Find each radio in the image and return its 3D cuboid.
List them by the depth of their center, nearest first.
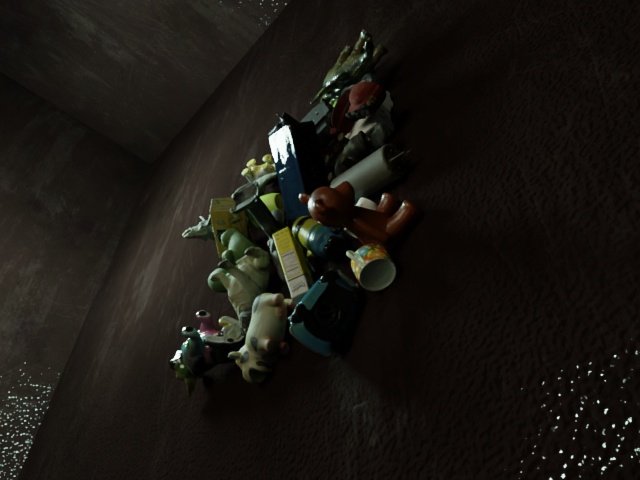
[{"bbox_3d":[-0.048,-0.162,1.309,0.131,0.073,0.229,-6,97,61],"label":"radio"}]

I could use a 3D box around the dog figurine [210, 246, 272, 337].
[{"bbox_3d":[-0.148,0.125,1.284,0.172,0.190,0.121,-29,-12,-27],"label":"dog figurine"}]

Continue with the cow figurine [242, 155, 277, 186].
[{"bbox_3d":[-0.149,-0.210,1.664,0.167,0.098,0.068,-9,45,32],"label":"cow figurine"}]

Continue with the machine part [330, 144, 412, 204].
[{"bbox_3d":[0.103,-0.136,1.167,0.243,0.079,0.079,-31,37,44],"label":"machine part"}]

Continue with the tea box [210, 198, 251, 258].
[{"bbox_3d":[-0.250,-0.035,1.525,0.098,0.169,0.068,-6,39,0],"label":"tea box"}]

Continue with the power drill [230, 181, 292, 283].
[{"bbox_3d":[-0.123,-0.028,1.290,0.086,0.207,0.232,-33,32,18],"label":"power drill"}]

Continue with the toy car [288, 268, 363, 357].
[{"bbox_3d":[0.004,0.137,1.016,0.161,0.109,0.103,-60,8,-24],"label":"toy car"}]

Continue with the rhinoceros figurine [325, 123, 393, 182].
[{"bbox_3d":[0.090,-0.193,1.225,0.190,0.112,0.073,-44,44,46],"label":"rhinoceros figurine"}]

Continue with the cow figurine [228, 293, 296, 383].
[{"bbox_3d":[-0.127,0.210,1.155,0.127,0.085,0.195,0,75,46],"label":"cow figurine"}]

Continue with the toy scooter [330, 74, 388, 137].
[{"bbox_3d":[0.079,-0.306,1.254,0.135,0.075,0.184,-62,24,-11],"label":"toy scooter"}]

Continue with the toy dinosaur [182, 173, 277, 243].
[{"bbox_3d":[-0.250,-0.101,1.681,0.405,0.131,0.192,-40,31,18],"label":"toy dinosaur"}]

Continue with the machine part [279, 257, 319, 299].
[{"bbox_3d":[-0.058,0.108,1.213,0.139,0.039,0.084,-51,37,10],"label":"machine part"}]

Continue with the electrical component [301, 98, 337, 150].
[{"bbox_3d":[-0.001,-0.288,1.373,0.115,0.058,0.134,-47,29,17],"label":"electrical component"}]

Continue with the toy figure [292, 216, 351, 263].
[{"bbox_3d":[0.000,-0.007,1.183,0.082,0.089,0.180,-36,21,-10],"label":"toy figure"}]

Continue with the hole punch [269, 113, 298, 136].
[{"bbox_3d":[-0.093,-0.316,1.631,0.092,0.142,0.116,-48,14,14],"label":"hole punch"}]

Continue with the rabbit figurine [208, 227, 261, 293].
[{"bbox_3d":[-0.222,0.080,1.441,0.170,0.121,0.159,-51,45,0],"label":"rabbit figurine"}]

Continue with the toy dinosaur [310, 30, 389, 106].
[{"bbox_3d":[0.059,-0.436,1.486,0.198,0.105,0.471,-53,6,-10],"label":"toy dinosaur"}]

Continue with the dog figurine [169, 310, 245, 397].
[{"bbox_3d":[-0.273,0.289,1.312,0.108,0.192,0.219,-68,-6,-59],"label":"dog figurine"}]

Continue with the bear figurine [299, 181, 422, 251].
[{"bbox_3d":[0.070,-0.061,1.011,0.132,0.195,0.120,-56,24,0],"label":"bear figurine"}]
